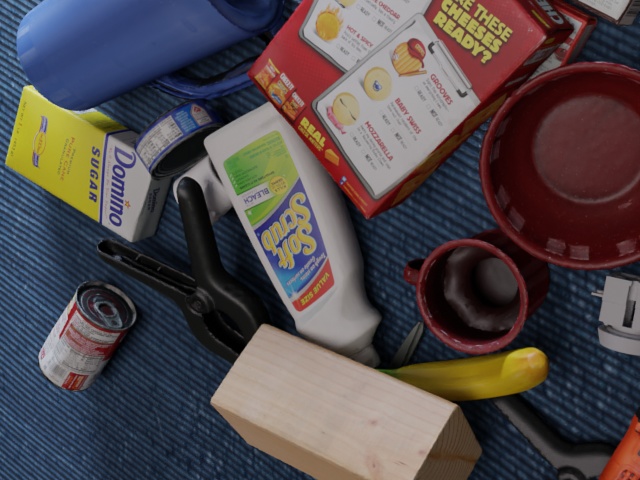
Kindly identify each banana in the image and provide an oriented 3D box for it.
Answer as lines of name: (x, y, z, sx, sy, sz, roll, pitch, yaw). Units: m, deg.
banana: (0.127, 0.114, 0.884, 0.198, 0.069, 0.037, -17, 76, 50)

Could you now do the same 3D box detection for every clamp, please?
clamp: (-0.105, 0.044, 1.003, 0.210, 0.036, 0.165, 46, 136, -3)
clamp: (0.203, 0.209, 0.891, 0.172, 0.039, 0.120, 23, 109, 26)

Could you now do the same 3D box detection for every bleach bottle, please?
bleach bottle: (-0.006, 0.001, 0.954, 0.103, 0.068, 0.251, -26, 91, 26)

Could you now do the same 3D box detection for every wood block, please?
wood block: (0.021, 0.159, 0.918, 0.206, 0.090, 0.090, 19, 154, 34)

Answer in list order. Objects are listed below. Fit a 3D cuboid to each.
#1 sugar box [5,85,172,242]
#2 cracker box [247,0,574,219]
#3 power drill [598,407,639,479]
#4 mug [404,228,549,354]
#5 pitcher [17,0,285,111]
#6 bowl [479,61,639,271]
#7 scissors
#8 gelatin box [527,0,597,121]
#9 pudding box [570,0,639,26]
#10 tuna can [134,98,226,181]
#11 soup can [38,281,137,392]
sugar box: (-0.233, -0.079, 1.076, 0.176, 0.048, 0.093, 30, 115, 23)
cracker box: (0.065, -0.147, 0.839, 0.164, 0.072, 0.214, 51, 125, 10)
power drill: (0.328, 0.162, 0.792, 0.188, 0.057, 0.184, 33, 105, 19)
mug: (0.126, 0.035, 0.871, 0.117, 0.081, 0.093, 10, 106, 28)
pitcher: (-0.153, -0.197, 0.963, 0.243, 0.144, 0.149, -20, 79, 36)
bowl: (0.203, -0.061, 0.805, 0.162, 0.055, 0.162, 6, 113, 13)
scissors: (0.061, 0.171, 0.981, 0.096, 0.016, 0.202, 48, 120, 11)
gelatin box: (0.163, -0.150, 0.837, 0.073, 0.030, 0.089, 34, 117, 21)
pudding box: (0.212, -0.227, 0.785, 0.090, 0.039, 0.114, 34, 114, 21)
tuna can: (-0.128, -0.093, 0.988, 0.086, 0.086, 0.034, -40, 80, 31)
soup can: (-0.244, 0.101, 1.112, 0.068, 0.068, 0.102, 44, 120, 14)
